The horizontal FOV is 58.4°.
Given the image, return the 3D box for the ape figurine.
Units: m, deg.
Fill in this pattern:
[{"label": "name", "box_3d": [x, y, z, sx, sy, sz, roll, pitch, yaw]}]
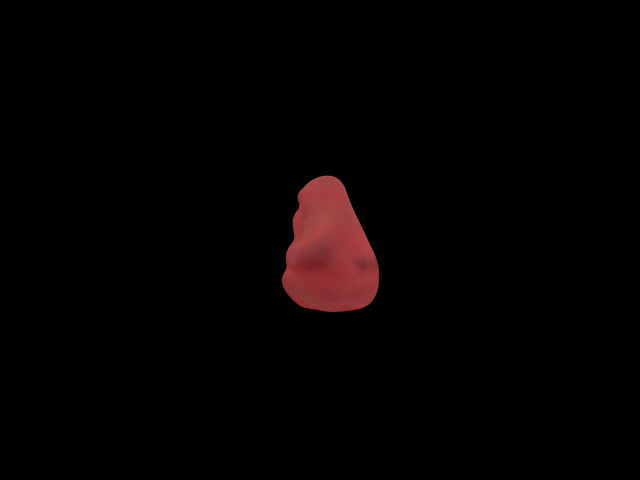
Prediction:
[{"label": "ape figurine", "box_3d": [0.004, 0.001, 0.400, 0.075, 0.092, 0.078, 3, 5, 37]}]
